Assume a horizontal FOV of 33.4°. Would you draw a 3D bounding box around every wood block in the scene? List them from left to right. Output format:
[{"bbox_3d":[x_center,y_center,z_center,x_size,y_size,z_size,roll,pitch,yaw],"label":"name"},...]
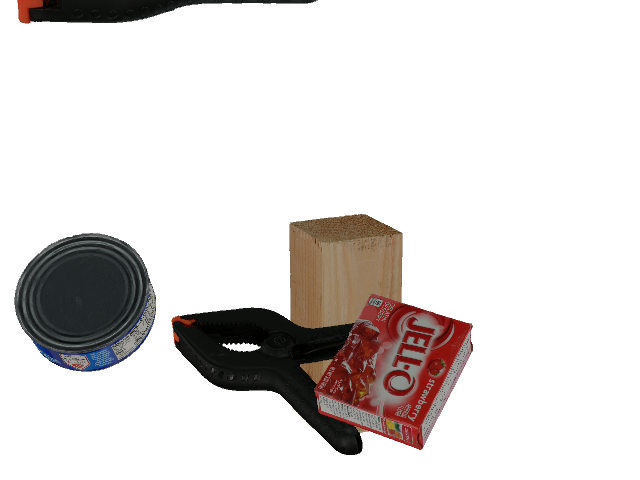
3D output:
[{"bbox_3d":[0.025,0.086,1.099,0.090,0.206,0.091,-7,17,-23],"label":"wood block"}]

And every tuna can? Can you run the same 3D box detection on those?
[{"bbox_3d":[-0.150,0.040,0.688,0.086,0.086,0.034,0,-31,4],"label":"tuna can"}]

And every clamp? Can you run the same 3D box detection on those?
[{"bbox_3d":[-0.094,-0.154,0.613,0.171,0.039,0.120,-10,24,-24],"label":"clamp"},{"bbox_3d":[-0.024,0.093,0.896,0.210,0.036,0.164,16,35,25],"label":"clamp"}]

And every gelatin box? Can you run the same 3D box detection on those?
[{"bbox_3d":[0.048,0.081,0.684,0.073,0.030,0.089,17,52,23],"label":"gelatin box"}]
